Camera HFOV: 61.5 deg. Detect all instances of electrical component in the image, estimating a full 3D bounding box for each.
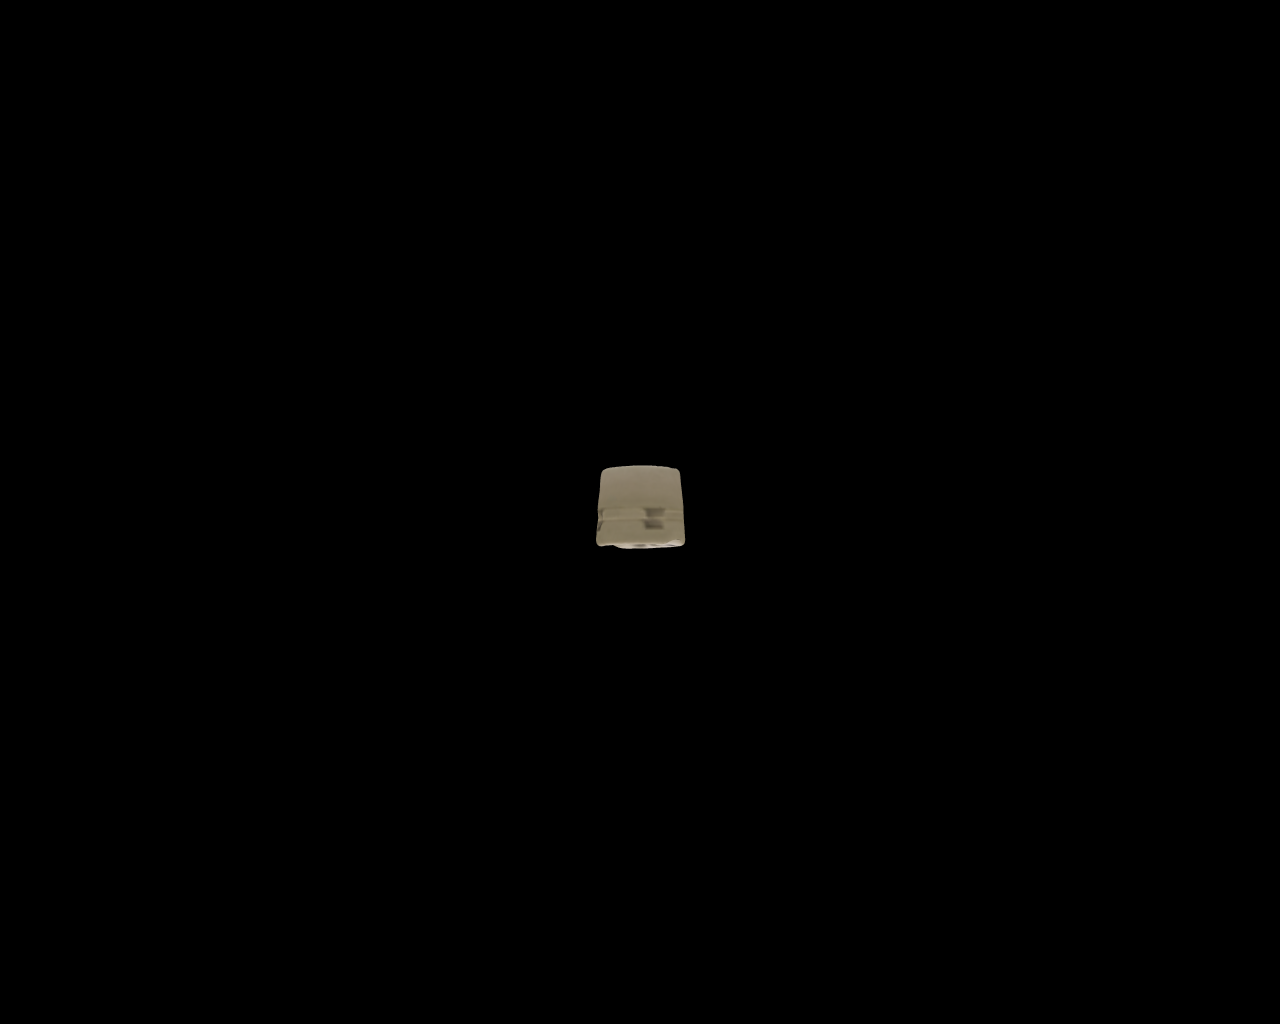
[{"bbox_3d":[0.001,-0.003,0.650,0.055,0.047,0.055,0,-4,0],"label":"electrical component"}]
